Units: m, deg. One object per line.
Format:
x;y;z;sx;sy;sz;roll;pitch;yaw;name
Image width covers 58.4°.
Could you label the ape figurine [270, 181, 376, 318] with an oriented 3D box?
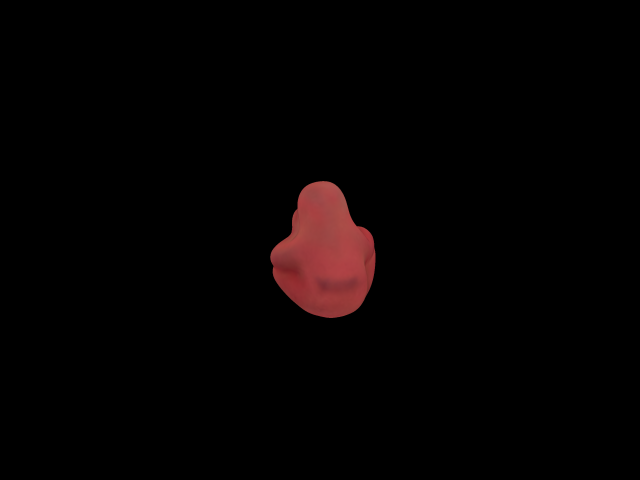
0.004;0.001;0.400;0.078;0.092;0.076;-4;29;-6;ape figurine
